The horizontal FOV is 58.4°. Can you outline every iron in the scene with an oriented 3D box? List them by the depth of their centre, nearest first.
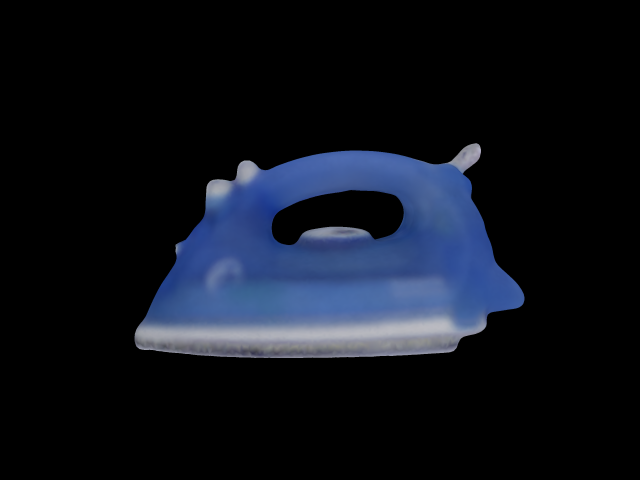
[{"bbox_3d":[0.004,0.001,0.400,0.258,0.141,0.118,-1,4,-11],"label":"iron"}]
